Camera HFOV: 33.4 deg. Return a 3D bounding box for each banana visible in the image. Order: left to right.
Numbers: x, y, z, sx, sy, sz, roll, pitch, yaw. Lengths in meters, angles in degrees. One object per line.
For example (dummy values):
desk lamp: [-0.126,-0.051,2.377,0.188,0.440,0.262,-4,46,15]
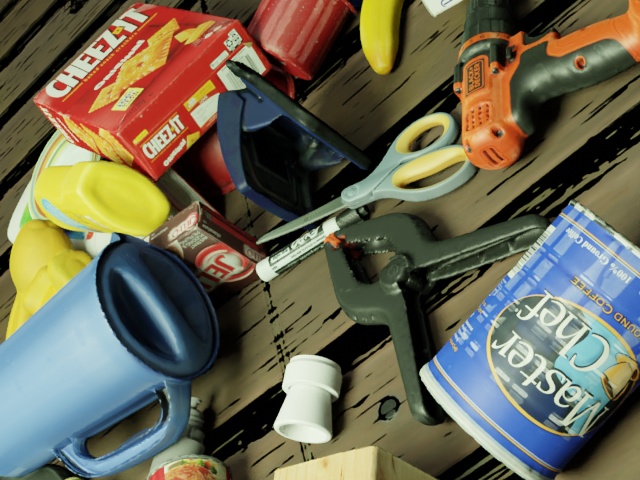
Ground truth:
banana: [0.075,-0.243,1.004,0.070,0.037,0.197,9,70,52]

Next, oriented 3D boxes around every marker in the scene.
marker: [-0.006,0.001,0.923,0.121,0.020,0.020,-32,42,29]

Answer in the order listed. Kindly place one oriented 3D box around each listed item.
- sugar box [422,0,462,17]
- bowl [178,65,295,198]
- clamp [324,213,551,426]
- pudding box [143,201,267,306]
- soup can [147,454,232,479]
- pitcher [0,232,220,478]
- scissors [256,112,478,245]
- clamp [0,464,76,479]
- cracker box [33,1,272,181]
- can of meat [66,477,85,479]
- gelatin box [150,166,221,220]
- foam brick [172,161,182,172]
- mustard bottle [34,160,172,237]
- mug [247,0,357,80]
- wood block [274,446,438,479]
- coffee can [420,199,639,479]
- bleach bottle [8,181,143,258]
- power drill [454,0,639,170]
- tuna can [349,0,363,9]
sugar box: [0.165,-0.257,0.884,0.177,0.048,0.093,-29,17,35]
bowl: [-0.101,-0.126,1.099,0.162,0.055,0.162,-28,44,31]
clamp: [0.075,0.024,0.800,0.164,0.036,0.210,-53,36,2]
pudding box: [-0.117,0.022,0.972,0.114,0.090,0.039,-31,41,31]
soup can: [-0.096,0.225,0.811,0.069,0.068,0.102,-37,40,23]
pitcher: [-0.210,0.121,0.927,0.243,0.145,0.149,-36,19,29]
scissors: [0.038,-0.053,0.891,0.202,0.016,0.096,-13,46,29]
clamp: [-0.278,0.244,1.013,0.172,0.039,0.120,-19,70,29]
cracker box: [-0.174,-0.157,1.066,0.164,0.072,0.214,-47,37,-15]
can of meat: [-0.202,0.267,0.909,0.084,0.057,0.102,17,77,50]
gelatin box: [-0.146,-0.044,1.056,0.073,0.089,0.030,19,69,52]
foam brick: [-0.187,-0.108,1.163,0.053,0.078,0.051,-20,48,36]
mustard bottle: [-0.225,-0.039,1.040,0.192,0.096,0.058,2,68,57]
mug: [-0.024,-0.211,1.061,0.081,0.093,0.117,-61,5,0]
wood block: [0.020,0.244,0.648,0.090,0.090,0.206,-22,48,37]
coffee can: [0.144,0.061,0.638,0.140,0.102,0.103,-50,37,7]
bleach bottle: [-0.249,-0.024,1.183,0.251,0.068,0.102,3,64,47]
power drill: [0.185,-0.156,0.800,0.188,0.057,0.184,-28,42,35]
tuna can: [0.038,-0.274,1.073,0.086,0.033,0.086,-29,44,32]
